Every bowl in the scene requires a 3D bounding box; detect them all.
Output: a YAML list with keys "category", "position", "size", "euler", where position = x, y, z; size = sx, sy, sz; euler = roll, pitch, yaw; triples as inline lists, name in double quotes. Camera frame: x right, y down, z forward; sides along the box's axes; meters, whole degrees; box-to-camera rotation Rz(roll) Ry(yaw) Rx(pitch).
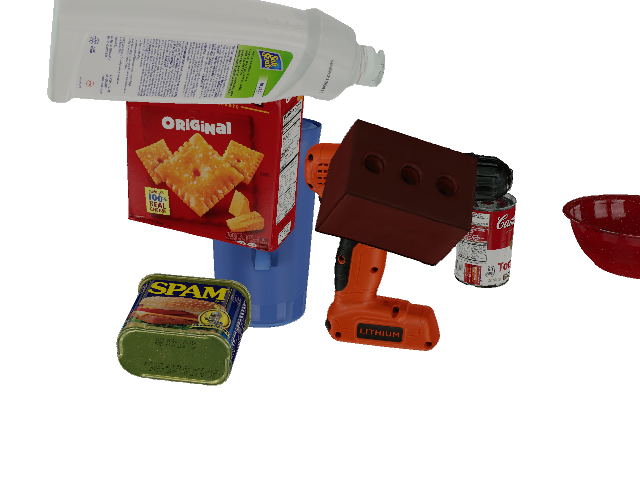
- category: "bowl"
  position: [0.321, -0.001, 1.064]
  size: [0.162, 0.055, 0.162]
  euler: [1, 17, -1]

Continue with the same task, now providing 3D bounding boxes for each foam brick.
- category: "foam brick"
  position: [0.044, -0.027, 0.621]
  size: [0.078, 0.053, 0.051]
  euler: [16, -29, -11]

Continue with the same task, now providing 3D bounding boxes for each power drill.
- category: "power drill"
  position: [0.076, 0.003, 0.968]
  size: [0.184, 0.188, 0.057]
  euler: [5, 19, 12]

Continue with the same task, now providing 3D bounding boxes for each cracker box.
- category: "cracker box"
  position: [-0.105, -0.107, 1.046]
  size: [0.164, 0.214, 0.072]
  euler: [14, 32, 15]

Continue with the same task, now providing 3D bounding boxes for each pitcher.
- category: "pitcher"
  position: [-0.068, -0.023, 1.251]
  size: [0.145, 0.243, 0.148]
  euler: [13, 18, 38]

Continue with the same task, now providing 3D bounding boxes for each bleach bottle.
- category: "bleach bottle"
  position: [-0.077, -0.141, 0.815]
  size: [0.250, 0.068, 0.103]
  euler: [5, -33, -14]

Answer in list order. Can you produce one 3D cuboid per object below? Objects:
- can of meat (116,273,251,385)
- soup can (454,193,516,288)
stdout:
- category: "can of meat"
  position: [-0.116, 0.076, 0.912]
  size: [0.102, 0.057, 0.084]
  euler: [5, 30, 5]
- category: "soup can"
  position: [0.195, -0.003, 1.269]
  size: [0.068, 0.102, 0.068]
  euler: [0, 22, 0]
